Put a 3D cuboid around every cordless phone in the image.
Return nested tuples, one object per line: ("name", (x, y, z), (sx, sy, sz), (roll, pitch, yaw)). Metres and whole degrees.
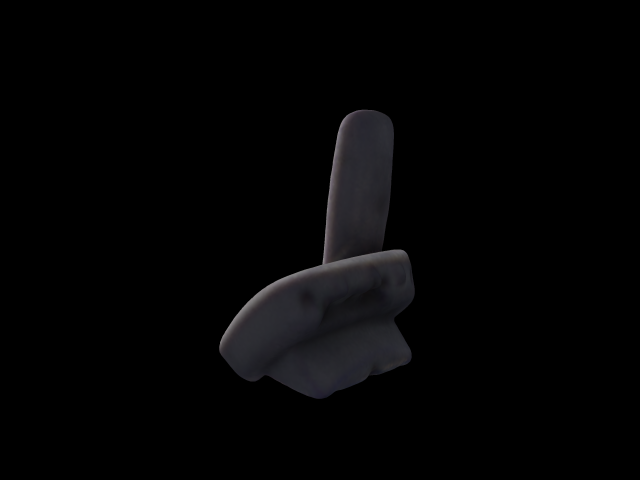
("cordless phone", (0.004, 0.001, 0.400), (0.093, 0.185, 0.148), (5, 9, 36))
